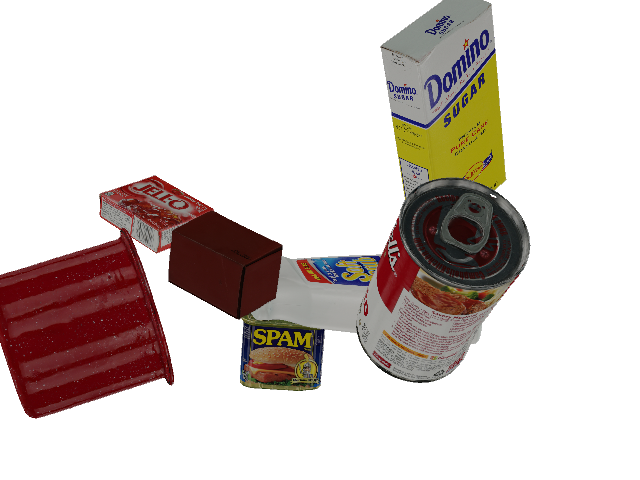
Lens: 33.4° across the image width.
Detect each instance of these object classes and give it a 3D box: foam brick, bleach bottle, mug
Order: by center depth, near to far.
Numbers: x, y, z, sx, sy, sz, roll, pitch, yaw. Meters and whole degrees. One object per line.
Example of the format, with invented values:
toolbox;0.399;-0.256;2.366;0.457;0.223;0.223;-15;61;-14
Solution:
mug;-0.137;0.049;0.605;0.081;0.093;0.117;-17;2;-14
foam brick;-0.078;0.019;0.871;0.078;0.051;0.052;26;34;28
bleach bottle;0.028;0.055;1.053;0.250;0.068;0.102;0;29;-3

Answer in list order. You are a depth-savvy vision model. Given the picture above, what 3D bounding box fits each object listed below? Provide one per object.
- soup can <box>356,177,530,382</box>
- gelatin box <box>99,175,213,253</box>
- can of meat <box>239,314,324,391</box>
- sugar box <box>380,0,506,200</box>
soup can;0.062;0.024;0.570;0.068;0.068;0.102;0;-35;-14
gelatin box;-0.162;-0.028;1.050;0.089;0.030;0.073;30;35;31
can of meat;-0.045;0.129;1.263;0.102;0.084;0.057;4;12;-2
sugar box;0.104;-0.100;0.871;0.048;0.176;0.093;29;56;36
